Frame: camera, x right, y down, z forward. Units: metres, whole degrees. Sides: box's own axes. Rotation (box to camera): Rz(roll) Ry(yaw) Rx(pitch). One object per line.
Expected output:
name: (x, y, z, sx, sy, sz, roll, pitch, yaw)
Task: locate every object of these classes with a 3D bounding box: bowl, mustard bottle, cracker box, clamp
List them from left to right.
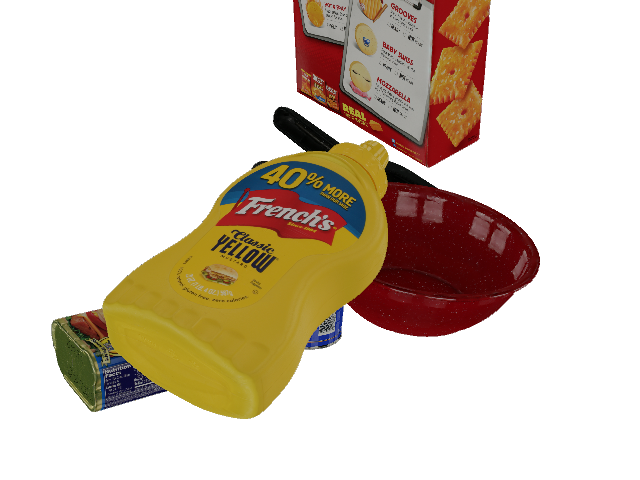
mustard bottle: (-0.019, 0.004, 0.568, 0.096, 0.058, 0.191, 22, 48, 25)
clamp: (0.032, -0.057, 1.033, 0.210, 0.036, 0.164, 25, 28, 2)
cracker box: (0.054, -0.188, 0.841, 0.072, 0.214, 0.164, -29, 46, -30)
bowl: (0.066, 0.019, 0.737, 0.162, 0.055, 0.162, 7, 29, -4)

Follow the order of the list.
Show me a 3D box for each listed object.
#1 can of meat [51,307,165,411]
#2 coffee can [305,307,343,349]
can of meat: (-0.160, 0.089, 0.858, 0.083, 0.057, 0.102, -13, 25, -29)
coffee can: (-0.016, 0.062, 1.447, 0.103, 0.140, 0.103, 4, 24, -2)
